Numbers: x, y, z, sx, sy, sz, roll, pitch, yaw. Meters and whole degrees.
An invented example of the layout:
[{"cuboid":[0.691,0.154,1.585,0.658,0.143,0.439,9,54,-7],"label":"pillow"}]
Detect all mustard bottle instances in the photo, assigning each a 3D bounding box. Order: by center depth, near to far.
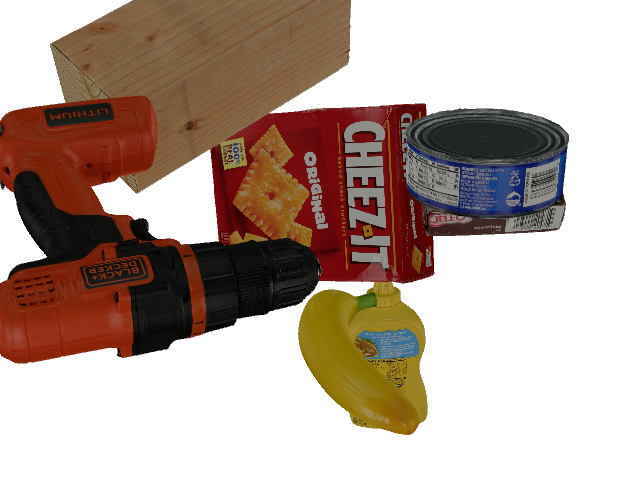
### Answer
[{"cuboid":[0.079,0.132,1.294,0.096,0.192,0.058,-3,19,3],"label":"mustard bottle"}]

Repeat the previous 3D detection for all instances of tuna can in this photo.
[{"cuboid":[0.088,-0.042,0.573,0.086,0.034,0.086,0,24,0],"label":"tuna can"}]

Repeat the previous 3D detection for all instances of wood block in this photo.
[{"cuboid":[-0.083,-0.138,0.797,0.205,0.091,0.090,-35,60,-24],"label":"wood block"}]

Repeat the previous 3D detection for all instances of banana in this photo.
[{"cuboid":[0.020,0.078,0.769,0.069,0.037,0.198,-6,25,-3],"label":"banana"}]

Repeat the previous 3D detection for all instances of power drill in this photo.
[{"cuboid":[-0.111,-0.013,0.633,0.184,0.057,0.188,-9,42,-20],"label":"power drill"}]

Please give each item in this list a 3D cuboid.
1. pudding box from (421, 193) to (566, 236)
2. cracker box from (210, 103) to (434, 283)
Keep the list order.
[{"cuboid":[0.139,-0.049,0.884,0.113,0.090,0.039,-1,-40,0],"label":"pudding box"},{"cuboid":[-0.003,-0.045,1.030,0.214,0.164,0.071,1,9,34],"label":"cracker box"}]
